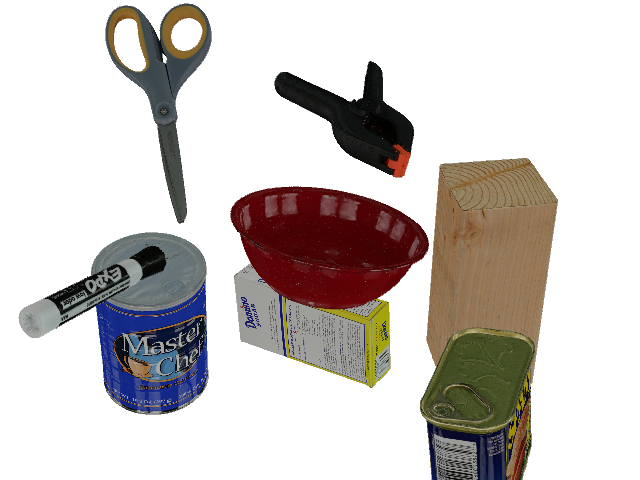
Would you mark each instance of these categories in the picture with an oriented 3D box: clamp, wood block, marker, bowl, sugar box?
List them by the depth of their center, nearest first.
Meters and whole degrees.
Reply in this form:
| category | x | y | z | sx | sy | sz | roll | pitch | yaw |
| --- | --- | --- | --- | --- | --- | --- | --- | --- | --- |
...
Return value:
| category | x | y | z | sx | sy | sz | roll | pitch | yaw |
| --- | --- | --- | --- | --- | --- | --- | --- | --- | --- |
| marker | -0.135 | 0.029 | 0.652 | 0.020 | 0.020 | 0.120 | 0 | 18 | 31 |
| bowl | 0.004 | 0.011 | 0.867 | 0.162 | 0.055 | 0.162 | 8 | 23 | -4 |
| wood block | 0.160 | 0.035 | 1.026 | 0.090 | 0.206 | 0.090 | -4 | 32 | -7 |
| clamp | 0.029 | -0.122 | 1.045 | 0.120 | 0.039 | 0.171 | -10 | 42 | -16 |
| sugar box | -0.009 | 0.089 | 1.163 | 0.176 | 0.093 | 0.048 | 18 | 37 | 31 |

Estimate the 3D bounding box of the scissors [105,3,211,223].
| category | x | y | z | sx | sy | sz | roll | pitch | yaw |
| --- | --- | --- | --- | --- | --- | --- | --- | --- | --- |
| scissors | -0.111 | -0.116 | 0.867 | 0.096 | 0.202 | 0.016 | -25 | -20 | -8 |

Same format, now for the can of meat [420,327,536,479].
| category | x | y | z | sx | sy | sz | roll | pitch | yaw |
| --- | --- | --- | --- | --- | --- | --- | --- | --- | --- |
| can of meat | 0.103 | 0.119 | 0.683 | 0.057 | 0.084 | 0.102 | 5 | 31 | 21 |

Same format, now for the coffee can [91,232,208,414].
| category | x | y | z | sx | sy | sz | roll | pitch | yaw |
| --- | --- | --- | --- | --- | --- | --- | --- | --- | --- |
| coffee can | -0.157 | 0.078 | 1.000 | 0.103 | 0.140 | 0.103 | 2 | 39 | -2 |
